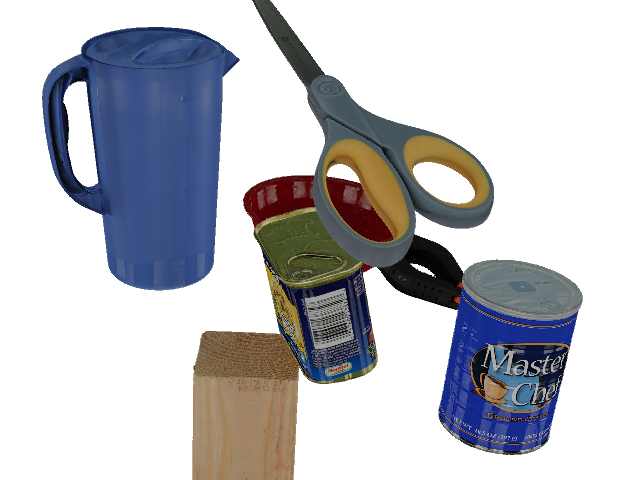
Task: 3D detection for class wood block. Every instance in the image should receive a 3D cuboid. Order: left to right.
[{"bbox_3d":[-0.067,0.194,0.958,0.090,0.206,0.091,3,21,-1],"label":"wood block"}]

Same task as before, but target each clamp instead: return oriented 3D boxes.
[{"bbox_3d":[0.081,0.015,1.245,0.164,0.036,0.210,-23,52,-39],"label":"clamp"}]

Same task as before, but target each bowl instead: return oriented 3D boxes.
[{"bbox_3d":[0.004,-0.007,1.018,0.162,0.055,0.162,6,25,-3],"label":"bowl"}]

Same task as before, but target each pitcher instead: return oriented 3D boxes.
[{"bbox_3d":[-0.168,-0.076,1.036,0.149,0.243,0.144,10,27,15],"label":"pitcher"}]

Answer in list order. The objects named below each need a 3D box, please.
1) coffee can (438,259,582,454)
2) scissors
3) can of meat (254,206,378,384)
[{"bbox_3d":[0.165,0.101,0.941,0.103,0.140,0.103,6,24,-3],"label":"coffee can"},{"bbox_3d":[0.024,-0.068,0.540,0.096,0.202,0.016,-2,-41,-14],"label":"scissors"},{"bbox_3d":[-0.002,0.037,0.721,0.057,0.084,0.102,-16,28,-11],"label":"can of meat"}]
